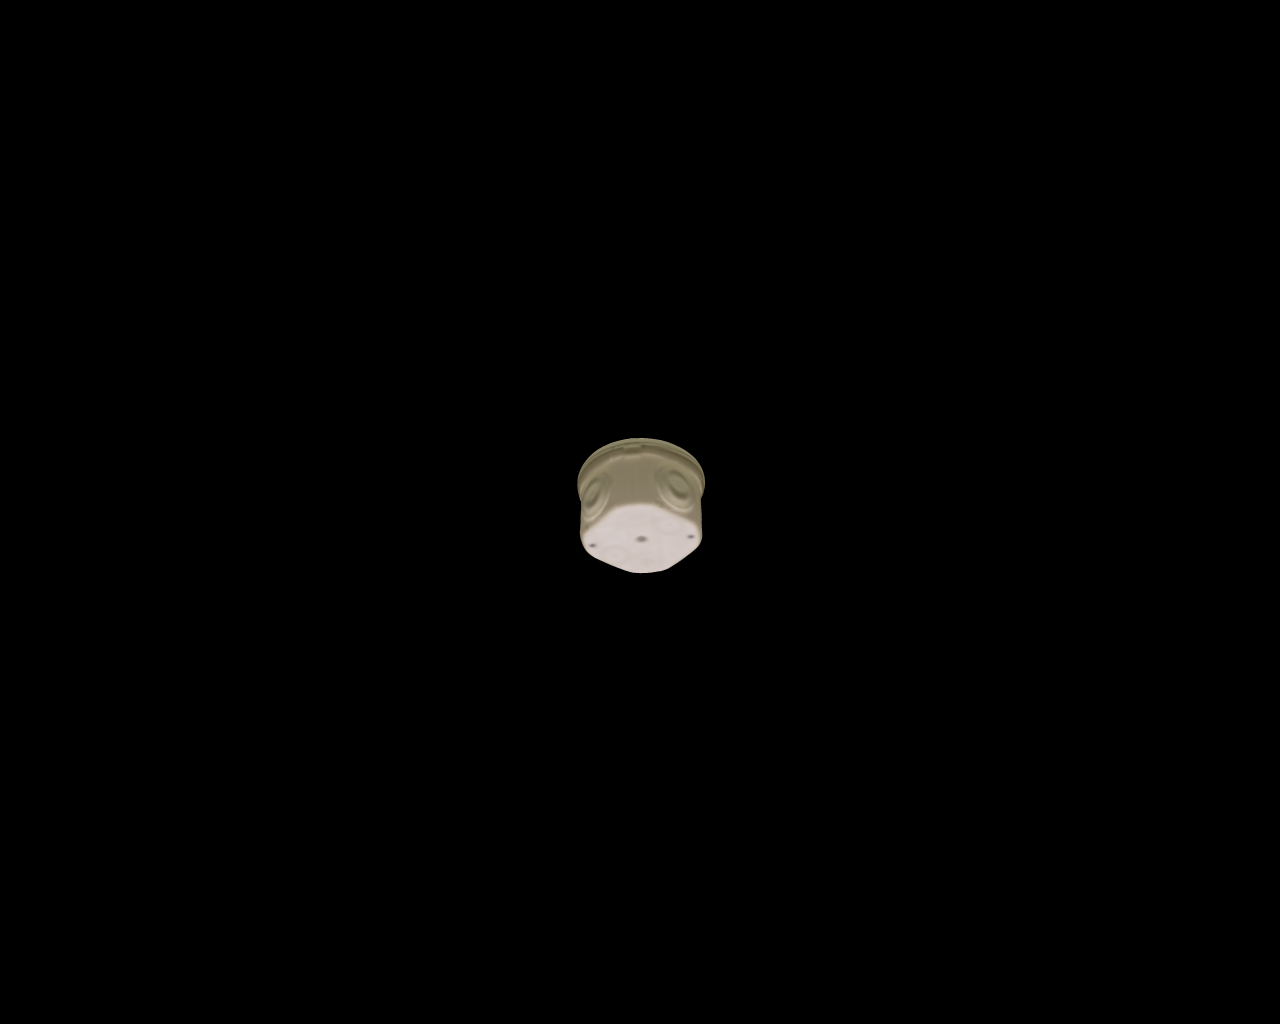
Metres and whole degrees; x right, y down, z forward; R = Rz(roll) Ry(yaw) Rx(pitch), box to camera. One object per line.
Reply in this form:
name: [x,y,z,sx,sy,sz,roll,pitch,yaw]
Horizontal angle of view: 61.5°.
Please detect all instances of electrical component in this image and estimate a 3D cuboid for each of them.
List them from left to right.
electrical component: [0.001,-0.003,0.650,0.080,0.051,0.080,0,-38,0]
